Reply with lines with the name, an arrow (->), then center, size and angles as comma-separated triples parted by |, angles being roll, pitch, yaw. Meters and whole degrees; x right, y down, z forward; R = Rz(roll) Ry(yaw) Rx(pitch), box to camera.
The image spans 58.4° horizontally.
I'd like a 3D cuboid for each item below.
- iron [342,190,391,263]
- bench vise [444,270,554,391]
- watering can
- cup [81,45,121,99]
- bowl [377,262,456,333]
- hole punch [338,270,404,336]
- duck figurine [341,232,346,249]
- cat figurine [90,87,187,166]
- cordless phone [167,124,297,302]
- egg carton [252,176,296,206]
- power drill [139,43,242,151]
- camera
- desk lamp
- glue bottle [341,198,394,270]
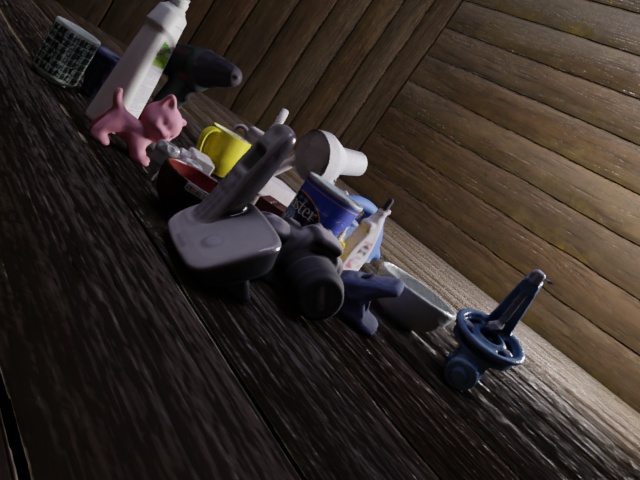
iron -> 0.059, -0.045, 1.285 | 0.259, 0.141, 0.118 | 25, 14, -49
bench vise -> 0.279, 0.132, 0.926 | 0.121, 0.219, 0.207 | 35, 9, 1
watering can -> -0.126, -0.226, 1.374 | 0.173, 0.194, 0.100 | 30, 10, -30
cup -> -0.416, -0.315, 1.100 | 0.092, 0.095, 0.117 | 28, 11, -37
bowl -> 0.161, 0.116, 1.040 | 0.167, 0.074, 0.167 | 34, 9, -6
hole punch -> 0.063, 0.075, 0.844 | 0.101, 0.091, 0.109 | 36, 9, 6
duck figurine -> 0.009, 0.004, 1.033 | 0.078, 0.086, 0.104 | 29, 11, -34
cat figurine -> -0.270, -0.184, 0.885 | 0.128, 0.117, 0.067 | 29, 11, -36
cordless phone -> -0.079, -0.041, 0.629 | 0.094, 0.185, 0.147 | 28, 11, -38
egg carton -> -0.109, -0.093, 1.152 | 0.151, 0.069, 0.107 | 26, 13, -46
power drill -> -0.253, -0.258, 1.037 | 0.228, 0.208, 0.076 | 42, 11, 36
camera -> -0.023, 0.031, 0.727 | 0.143, 0.100, 0.136 | 31, 10, -24
desk lamp -> 0.010, -0.139, 1.361 | 0.117, 0.213, 0.204 | 42, 11, 38
glue bottle -> 0.090, -0.010, 1.117 | 0.037, 0.173, 0.078 | 40, 10, 28
